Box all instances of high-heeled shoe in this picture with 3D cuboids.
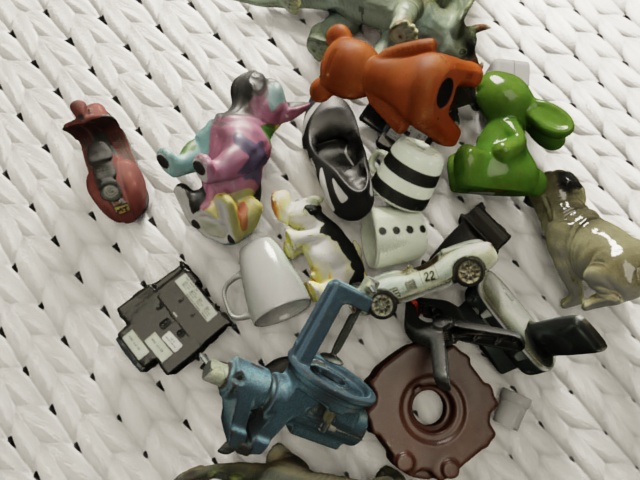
[{"bbox_3d":[0.024,-0.142,0.739,0.086,0.145,0.248,-10,79,-6],"label":"high-heeled shoe"}]

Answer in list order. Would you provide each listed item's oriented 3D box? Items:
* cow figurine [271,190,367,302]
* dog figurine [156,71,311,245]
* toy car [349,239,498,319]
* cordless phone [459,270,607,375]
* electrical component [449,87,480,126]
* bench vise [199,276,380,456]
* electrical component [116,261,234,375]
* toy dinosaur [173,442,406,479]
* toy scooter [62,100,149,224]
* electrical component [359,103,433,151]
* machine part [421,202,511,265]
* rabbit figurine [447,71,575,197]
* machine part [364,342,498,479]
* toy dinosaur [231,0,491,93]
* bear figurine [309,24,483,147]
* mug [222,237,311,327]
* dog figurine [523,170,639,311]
[{"bbox_3d":[-0.002,-0.004,0.745,0.098,0.068,0.167,-23,83,-14],"label":"cow figurine"},{"bbox_3d":[-0.100,-0.122,0.751,0.109,0.191,0.219,12,44,39],"label":"dog figurine"},{"bbox_3d":[0.132,0.051,0.703,0.202,0.073,0.056,-21,91,6],"label":"toy car"},{"bbox_3d":[0.260,0.097,0.673,0.089,0.184,0.146,-35,81,-14],"label":"cordless phone"},{"bbox_3d":[0.186,-0.204,0.789,0.078,0.102,0.045,-6,67,31],"label":"electrical component"},{"bbox_3d":[-0.014,0.141,0.640,0.223,0.129,0.240,28,92,-11],"label":"bench vise"},{"bbox_3d":[-0.200,0.111,0.715,0.134,0.058,0.115,-38,80,-10],"label":"electrical component"},{"bbox_3d":[0.059,0.326,0.607,0.472,0.198,0.105,12,80,2],"label":"toy dinosaur"},{"bbox_3d":[-0.292,-0.115,0.723,0.075,0.135,0.184,-20,80,-9],"label":"toy scooter"},{"bbox_3d":[0.114,-0.163,0.789,0.119,0.048,0.075,37,95,3],"label":"electrical component"},{"bbox_3d":[0.205,0.013,0.768,0.139,0.039,0.084,-37,87,-11],"label":"machine part"},{"bbox_3d":[0.258,-0.148,0.735,0.159,0.121,0.170,5,90,15],"label":"rabbit figurine"},{"bbox_3d":[0.143,0.220,0.708,0.179,0.056,0.179,1,76,-3],"label":"machine part"},{"bbox_3d":[0.074,-0.355,0.811,0.405,0.131,0.192,29,58,12],"label":"toy dinosaur"},{"bbox_3d":[0.093,-0.208,0.718,0.196,0.132,0.120,25,104,37],"label":"bear figurine"},{"bbox_3d":[-0.080,0.058,0.727,0.110,0.080,0.107,-21,68,-2],"label":"mug"},{"bbox_3d":[0.361,-0.014,0.718,0.121,0.172,0.190,-20,86,-18],"label":"dog figurine"}]
